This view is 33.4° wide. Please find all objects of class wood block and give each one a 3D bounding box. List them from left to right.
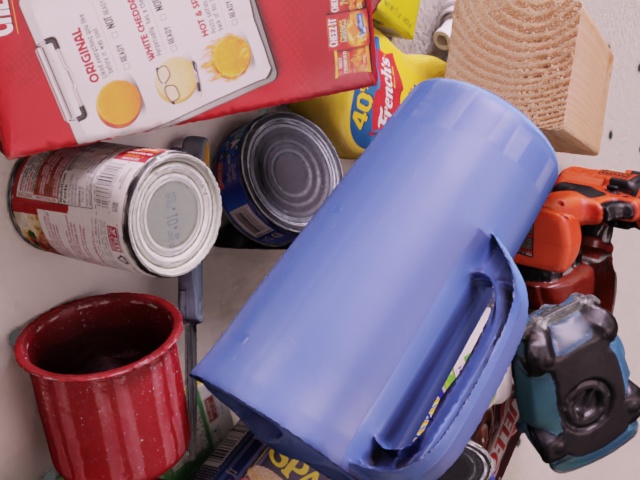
[{"bbox_3d":[0.166,-0.122,0.827,0.205,0.090,0.091,1,97,-69],"label":"wood block"}]

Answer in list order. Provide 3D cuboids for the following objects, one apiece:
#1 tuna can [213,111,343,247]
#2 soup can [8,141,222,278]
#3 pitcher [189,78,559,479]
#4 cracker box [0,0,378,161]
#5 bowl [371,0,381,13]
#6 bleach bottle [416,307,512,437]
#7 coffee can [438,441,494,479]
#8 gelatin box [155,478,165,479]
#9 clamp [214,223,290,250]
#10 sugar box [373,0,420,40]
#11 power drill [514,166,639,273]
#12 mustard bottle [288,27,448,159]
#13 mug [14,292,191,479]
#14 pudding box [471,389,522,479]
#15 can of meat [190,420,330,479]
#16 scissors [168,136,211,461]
[{"bbox_3d":[-0.026,-0.041,0.705,0.086,0.034,0.086,12,70,-35],"label":"tuna can"},{"bbox_3d":[-0.112,-0.020,0.579,0.068,0.102,0.068,-14,108,-48],"label":"soup can"},{"bbox_3d":[0.048,0.027,0.638,0.242,0.149,0.145,-56,175,-13],"label":"pitcher"},{"bbox_3d":[-0.082,-0.146,0.561,0.213,0.072,0.164,-15,110,-24],"label":"cracker box"},{"bbox_3d":[-0.033,-0.189,0.650,0.161,0.055,0.162,-8,108,-26],"label":"bowl"},{"bbox_3d":[0.058,0.147,0.852,0.250,0.068,0.102,-34,127,-37],"label":"bleach bottle"},{"bbox_3d":[0.097,0.249,0.887,0.102,0.103,0.140,-26,117,-44],"label":"coffee can"},{"bbox_3d":[-0.124,0.155,0.601,0.089,0.073,0.030,-4,96,-47],"label":"gelatin box"},{"bbox_3d":[-0.005,0.001,0.763,0.171,0.039,0.120,-49,135,-31],"label":"clamp"},{"bbox_3d":[0.052,-0.240,0.757,0.093,0.048,0.176,9,94,-68],"label":"sugar box"},{"bbox_3d":[0.251,-0.020,0.966,0.187,0.185,0.057,-14,109,-38],"label":"power drill"},{"bbox_3d":[0.029,-0.103,0.764,0.191,0.058,0.096,13,86,-50],"label":"mustard bottle"},{"bbox_3d":[-0.117,0.082,0.616,0.117,0.093,0.081,-74,161,-63],"label":"mug"},{"bbox_3d":[0.146,0.179,0.981,0.113,0.039,0.090,-57,135,-26],"label":"pudding box"},{"bbox_3d":[-0.036,0.174,0.710,0.083,0.058,0.102,-49,112,-27],"label":"can of meat"},{"bbox_3d":[-0.082,0.031,0.642,0.096,0.016,0.202,60,31,-78],"label":"scissors"}]
